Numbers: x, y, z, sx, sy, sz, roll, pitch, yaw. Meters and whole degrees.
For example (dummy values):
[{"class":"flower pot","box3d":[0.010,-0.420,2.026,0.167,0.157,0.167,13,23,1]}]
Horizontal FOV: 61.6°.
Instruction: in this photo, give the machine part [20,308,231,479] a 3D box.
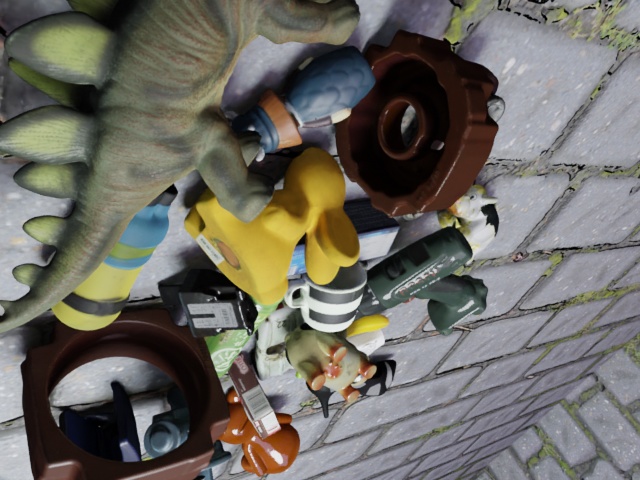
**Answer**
[{"class":"machine part","box3d":[-0.221,0.185,0.612,0.201,0.202,0.087,-3,138,-36]}]

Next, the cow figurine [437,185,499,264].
[{"class":"cow figurine","box3d":[0.234,-0.039,0.814,0.098,0.068,0.167,-37,149,-4]}]

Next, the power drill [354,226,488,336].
[{"class":"power drill","box3d":[0.148,0.080,0.821,0.232,0.086,0.207,-40,132,22]}]

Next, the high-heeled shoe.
[{"class":"high-heeled shoe","box3d":[0.067,0.244,1.052,0.249,0.086,0.145,-24,116,-43]}]

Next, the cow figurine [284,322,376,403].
[{"class":"cow figurine","box3d":[0.015,0.174,0.796,0.085,0.127,0.194,-53,142,0]}]

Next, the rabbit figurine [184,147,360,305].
[{"class":"rabbit figurine","box3d":[-0.029,-0.027,0.560,0.173,0.162,0.122,-45,179,-30]}]

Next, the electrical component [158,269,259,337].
[{"class":"electrical component","box3d":[-0.137,0.072,0.630,0.119,0.048,0.074,0,124,6]}]

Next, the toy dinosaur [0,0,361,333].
[{"class":"toy dinosaur","box3d":[-0.122,-0.099,0.401,0.198,0.105,0.471,23,101,-30]}]

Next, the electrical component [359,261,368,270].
[{"class":"electrical component","box3d":[0.024,0.055,0.784,0.102,0.045,0.078,-38,143,8]}]

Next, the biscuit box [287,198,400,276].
[{"class":"biscuit box","box3d":[-0.001,-0.002,0.680,0.203,0.063,0.059,-10,139,-28]}]

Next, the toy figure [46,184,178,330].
[{"class":"toy figure","box3d":[-0.202,0.009,0.514,0.082,0.089,0.180,23,120,-41]}]

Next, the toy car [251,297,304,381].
[{"class":"toy car","box3d":[-0.066,0.157,0.827,0.073,0.056,0.201,-18,142,-21]}]

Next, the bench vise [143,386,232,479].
[{"class":"bench vise","box3d":[-0.178,0.326,0.768,0.129,0.240,0.223,-14,166,-8]}]

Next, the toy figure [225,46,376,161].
[{"class":"toy figure","box3d":[-0.021,-0.125,0.515,0.154,0.064,0.057,-32,146,1]}]

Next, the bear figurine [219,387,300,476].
[{"class":"bear figurine","box3d":[-0.132,0.347,0.975,0.195,0.120,0.132,40,150,-28]}]

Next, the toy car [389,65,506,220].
[{"class":"toy car","box3d":[0.136,-0.111,0.631,0.053,0.089,0.202,7,128,-38]}]

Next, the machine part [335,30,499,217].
[{"class":"machine part","box3d":[0.091,-0.112,0.532,0.056,0.179,0.179,-6,137,-36]}]

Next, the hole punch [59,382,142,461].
[{"class":"hole punch","box3d":[-0.285,0.276,0.743,0.092,0.142,0.115,-34,134,-6]}]
